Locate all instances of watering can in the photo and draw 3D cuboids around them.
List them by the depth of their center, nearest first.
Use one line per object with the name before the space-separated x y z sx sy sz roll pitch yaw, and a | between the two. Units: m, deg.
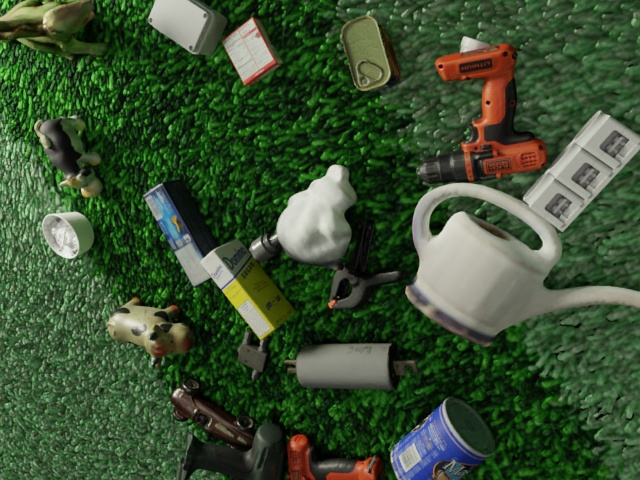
watering can | 0.276 0.065 0.757 0.349 0.105 0.221 34 112 12

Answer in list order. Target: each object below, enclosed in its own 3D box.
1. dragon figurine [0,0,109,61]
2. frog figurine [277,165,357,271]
dragon figurine | -0.552 -0.383 0.924 0.410 0.246 0.120 1 108 19
frog figurine | 0.003 -0.042 0.836 0.140 0.123 0.156 50 129 46
